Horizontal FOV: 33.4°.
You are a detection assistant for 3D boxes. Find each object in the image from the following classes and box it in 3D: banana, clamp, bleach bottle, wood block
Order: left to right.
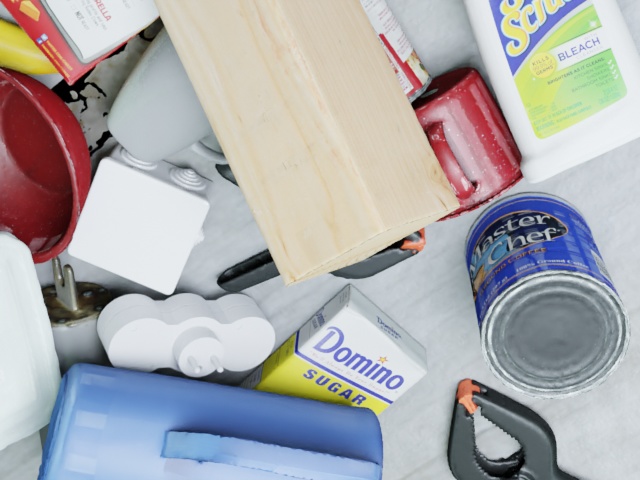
[{"bbox_3d":[-0.272,-0.179,0.777,0.070,0.037,0.197,-39,107,19],"label":"banana"},{"bbox_3d":[-0.010,-0.088,0.674,0.090,0.090,0.206,-30,82,37],"label":"wood block"},{"bbox_3d":[-0.006,0.001,0.844,0.171,0.039,0.120,13,127,0],"label":"clamp"},{"bbox_3d":[0.165,0.215,0.931,0.165,0.036,0.210,-33,107,17],"label":"clamp"},{"bbox_3d":[0.133,-0.171,0.713,0.103,0.068,0.251,-25,90,15],"label":"bleach bottle"}]

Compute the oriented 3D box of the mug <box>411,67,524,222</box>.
[{"bbox_3d":[0.094,-0.067,0.765,0.093,0.117,0.081,-26,106,20],"label":"mug"}]

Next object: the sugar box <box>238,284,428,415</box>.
[{"bbox_3d":[-0.003,0.128,0.897,0.093,0.048,0.176,40,112,-15],"label":"sugar box"}]

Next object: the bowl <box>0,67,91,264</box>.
[{"bbox_3d":[-0.225,-0.065,0.798,0.162,0.055,0.162,16,123,27],"label":"bowl"}]

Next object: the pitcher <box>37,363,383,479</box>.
[{"bbox_3d":[-0.079,0.166,0.795,0.242,0.145,0.149,14,117,-14],"label":"pitcher"}]

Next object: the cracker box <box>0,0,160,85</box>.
[{"bbox_3d":[-0.137,-0.235,0.725,0.214,0.072,0.164,-33,108,16],"label":"cracker box"}]

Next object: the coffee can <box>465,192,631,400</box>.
[{"bbox_3d":[0.164,0.038,0.792,0.103,0.140,0.103,1,115,2],"label":"coffee can"}]

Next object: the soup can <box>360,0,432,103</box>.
[{"bbox_3d":[0.025,-0.139,0.760,0.069,0.068,0.102,-30,109,16],"label":"soup can"}]
